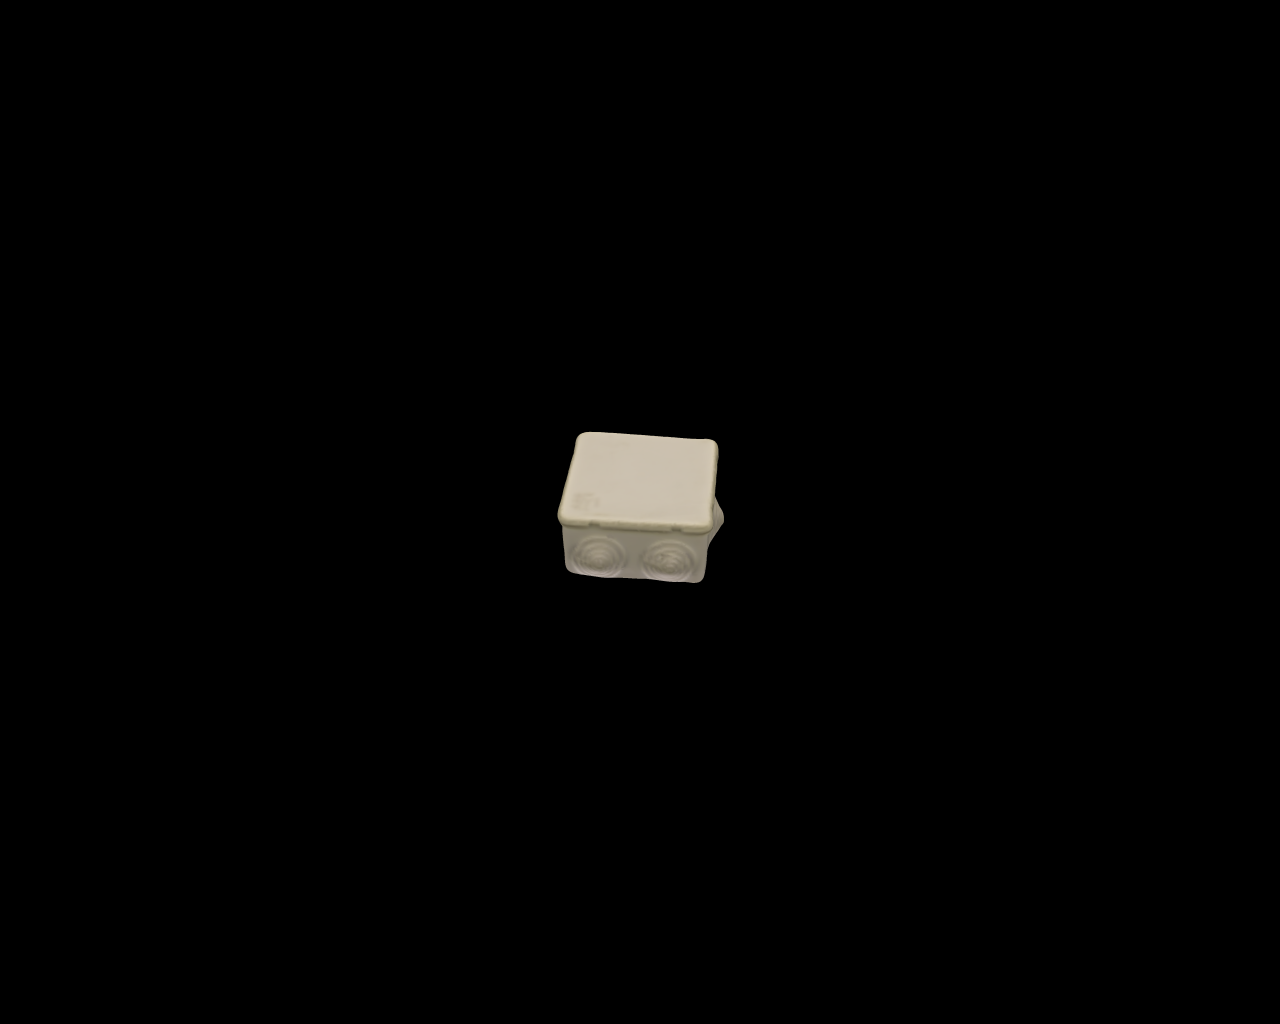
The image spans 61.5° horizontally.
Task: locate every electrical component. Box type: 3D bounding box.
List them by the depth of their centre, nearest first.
[{"bbox_3d":[0.001,-0.003,0.650,0.100,0.048,0.100,4,40,4],"label":"electrical component"}]
